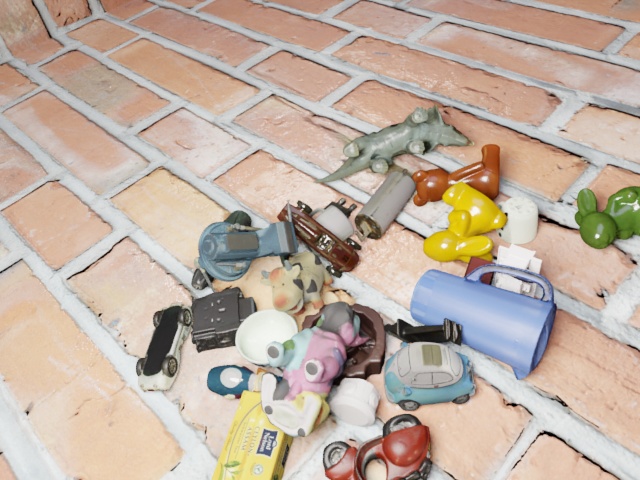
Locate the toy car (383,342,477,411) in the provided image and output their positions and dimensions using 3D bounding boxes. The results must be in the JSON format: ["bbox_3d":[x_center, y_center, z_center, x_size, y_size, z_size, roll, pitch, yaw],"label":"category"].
[{"bbox_3d":[0.189,0.228,0.935,0.162,0.102,0.109,-4,47,11],"label":"toy car"}]

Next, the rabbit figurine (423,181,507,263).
[{"bbox_3d":[0.305,-0.012,1.154,0.173,0.121,0.162,-40,60,-7],"label":"rabbit figurine"}]

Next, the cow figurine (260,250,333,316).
[{"bbox_3d":[-0.045,0.080,1.059,0.085,0.127,0.195,-23,15,22],"label":"cow figurine"}]

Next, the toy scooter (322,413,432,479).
[{"bbox_3d":[0.102,0.362,0.843,0.184,0.075,0.135,-20,46,-4],"label":"toy scooter"}]

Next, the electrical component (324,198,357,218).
[{"bbox_3d":[0.041,-0.065,1.300,0.063,0.021,0.094,30,59,33],"label":"electrical component"}]

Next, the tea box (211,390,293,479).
[{"bbox_3d":[-0.105,0.349,0.902,0.098,0.068,0.170,3,47,15],"label":"tea box"}]

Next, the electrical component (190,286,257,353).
[{"bbox_3d":[-0.197,0.161,1.109,0.134,0.058,0.115,-13,48,0],"label":"electrical component"}]

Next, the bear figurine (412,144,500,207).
[{"bbox_3d":[0.318,-0.142,1.257,0.196,0.120,0.132,1,43,19],"label":"bear figurine"}]

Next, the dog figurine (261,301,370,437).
[{"bbox_3d":[0.003,0.208,0.919,0.109,0.191,0.219,14,15,26],"label":"dog figurine"}]

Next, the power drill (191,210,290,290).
[{"bbox_3d":[-0.164,0.028,1.222,0.207,0.085,0.232,-3,44,19],"label":"power drill"}]

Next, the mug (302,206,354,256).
[{"bbox_3d":[0.004,-0.023,1.226,0.107,0.080,0.110,-41,63,-13],"label":"mug"}]

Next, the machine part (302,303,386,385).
[{"bbox_3d":[0.043,0.199,1.024,0.179,0.056,0.179,-5,45,5],"label":"machine part"}]

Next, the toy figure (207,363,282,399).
[{"bbox_3d":[-0.131,0.266,0.997,0.155,0.058,0.064,3,87,12],"label":"toy figure"}]

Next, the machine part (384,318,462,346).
[{"bbox_3d":[0.187,0.168,0.971,0.139,0.084,0.039,-11,49,43],"label":"machine part"}]

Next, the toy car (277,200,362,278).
[{"bbox_3d":[-0.002,-0.003,1.157,0.202,0.053,0.089,39,91,-4],"label":"toy car"}]

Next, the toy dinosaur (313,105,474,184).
[{"bbox_3d":[0.176,-0.239,1.375,0.405,0.131,0.192,-17,3,11],"label":"toy dinosaur"}]

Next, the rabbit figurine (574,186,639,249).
[{"bbox_3d":[0.599,-0.049,1.103,0.170,0.121,0.159,-25,40,-16],"label":"rabbit figurine"}]

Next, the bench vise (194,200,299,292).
[{"bbox_3d":[-0.164,0.019,1.082,0.241,0.128,0.223,-20,-1,43],"label":"bench vise"}]

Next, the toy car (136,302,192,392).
[{"bbox_3d":[-0.312,0.211,1.086,0.074,0.056,0.202,-7,44,13],"label":"toy car"}]

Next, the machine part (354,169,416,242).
[{"bbox_3d":[0.154,-0.082,1.256,0.079,0.079,0.243,20,54,27],"label":"machine part"}]
